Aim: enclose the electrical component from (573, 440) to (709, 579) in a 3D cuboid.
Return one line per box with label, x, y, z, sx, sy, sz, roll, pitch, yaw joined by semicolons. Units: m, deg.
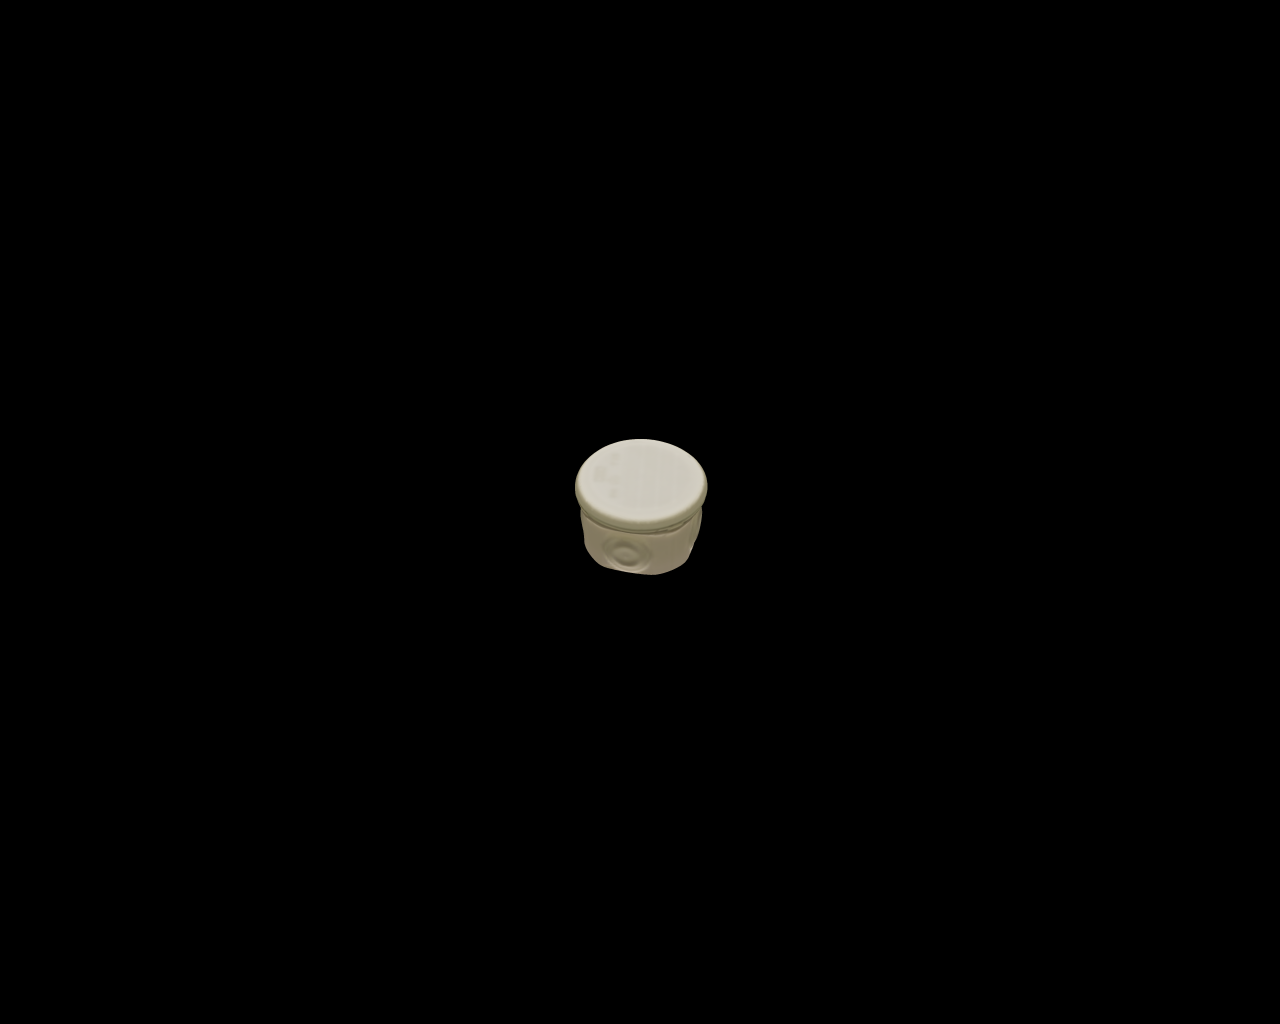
electrical component;0.001;-0.003;0.650;0.080;0.050;0.080;0;42;0
